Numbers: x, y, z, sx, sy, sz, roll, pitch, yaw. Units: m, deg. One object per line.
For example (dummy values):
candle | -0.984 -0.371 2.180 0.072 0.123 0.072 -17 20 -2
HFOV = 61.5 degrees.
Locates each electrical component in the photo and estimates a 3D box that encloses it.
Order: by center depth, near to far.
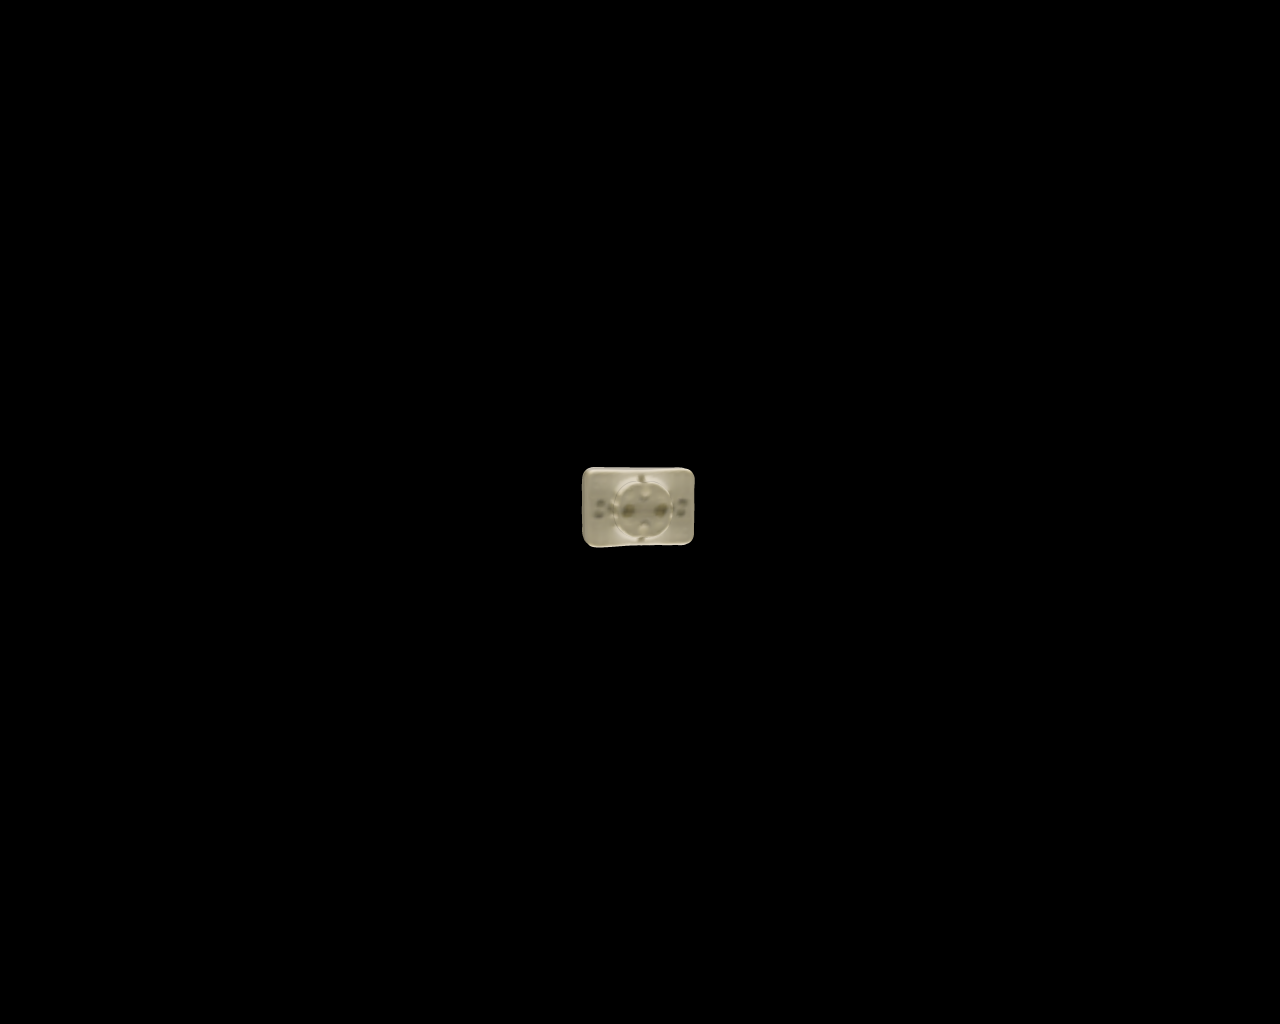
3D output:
electrical component | 0.001 -0.003 0.650 0.066 0.047 0.077 0 4 -7
